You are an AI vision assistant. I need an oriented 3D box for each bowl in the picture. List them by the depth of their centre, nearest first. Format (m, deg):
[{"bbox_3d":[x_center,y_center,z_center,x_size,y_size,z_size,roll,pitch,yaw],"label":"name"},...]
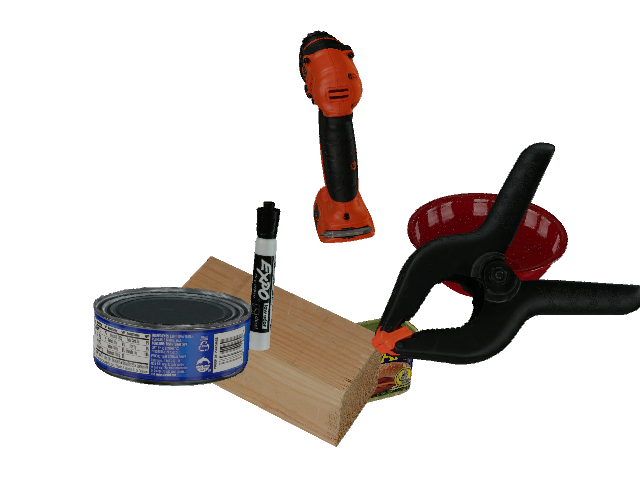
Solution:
[{"bbox_3d":[0.168,0.012,1.093,0.162,0.055,0.162,0,32,0],"label":"bowl"}]

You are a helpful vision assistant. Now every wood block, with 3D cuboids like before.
[{"bbox_3d":[-0.049,0.110,1.090,0.206,0.090,0.090,24,48,19],"label":"wood block"}]

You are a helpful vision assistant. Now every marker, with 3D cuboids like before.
[{"bbox_3d":[-0.046,0.028,0.857,0.020,0.121,0.020,5,13,-1],"label":"marker"}]

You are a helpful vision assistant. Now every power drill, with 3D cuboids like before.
[{"bbox_3d":[0.012,-0.105,1.055,0.057,0.188,0.184,-8,24,-1],"label":"power drill"}]

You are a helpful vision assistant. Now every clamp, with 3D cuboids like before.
[{"bbox_3d":[0.114,0.030,0.651,0.171,0.120,0.039,-38,-13,-13],"label":"clamp"}]

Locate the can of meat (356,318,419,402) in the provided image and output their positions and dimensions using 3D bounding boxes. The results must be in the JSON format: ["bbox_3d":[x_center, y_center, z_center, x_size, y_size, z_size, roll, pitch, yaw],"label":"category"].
[{"bbox_3d":[0.067,0.149,1.320,0.101,0.084,0.057,-9,28,-25],"label":"can of meat"}]

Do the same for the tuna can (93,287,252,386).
[{"bbox_3d":[-0.081,0.051,0.583,0.086,0.034,0.086,4,10,-1],"label":"tuna can"}]
